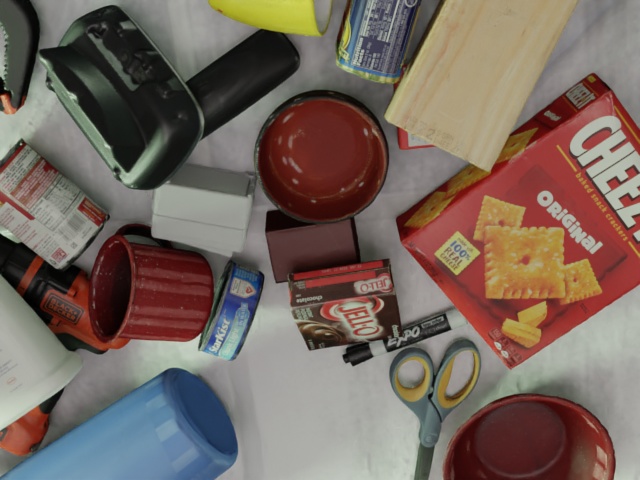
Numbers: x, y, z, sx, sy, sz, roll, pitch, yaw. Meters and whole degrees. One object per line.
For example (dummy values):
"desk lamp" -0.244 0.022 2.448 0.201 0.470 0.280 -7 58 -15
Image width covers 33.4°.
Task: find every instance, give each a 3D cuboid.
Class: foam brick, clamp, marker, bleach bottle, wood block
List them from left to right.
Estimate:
"bleach bottle" -0.318 0.039 0.907 0.103 0.068 0.251 -34 98 15
"clamp" -0.279 -0.207 0.867 0.165 0.036 0.210 -20 110 11
"foam brick" -0.006 0.001 0.940 0.078 0.053 0.051 -8 112 5
"marker" 0.078 0.091 0.993 0.121 0.020 0.020 -21 110 9
"wood block" 0.135 -0.167 0.823 0.090 0.091 0.206 26 99 -2

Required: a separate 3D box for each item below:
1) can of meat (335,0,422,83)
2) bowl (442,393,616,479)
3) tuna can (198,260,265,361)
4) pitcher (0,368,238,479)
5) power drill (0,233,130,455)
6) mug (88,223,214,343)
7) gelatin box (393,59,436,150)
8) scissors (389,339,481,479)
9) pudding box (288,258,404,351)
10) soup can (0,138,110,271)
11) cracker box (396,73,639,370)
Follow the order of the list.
"can of meat" 0.047 -0.179 0.840 0.057 0.102 0.084 13 114 -5
"bowl" 0.195 0.205 1.019 0.162 0.055 0.162 0 112 1
"tuna can" -0.079 0.063 0.949 0.033 0.086 0.086 20 111 -9
"pitcher" -0.194 0.232 1.008 0.243 0.149 0.145 -36 93 11
"power drill" -0.282 0.094 0.981 0.184 0.057 0.188 30 111 -7
"mug" -0.148 0.036 0.931 0.081 0.117 0.093 8 138 -34
"gelatin box" 0.108 -0.118 0.902 0.089 0.030 0.073 -5 111 3
"scissors" 0.090 0.178 1.026 0.096 0.016 0.202 15 113 -18
"pudding box" 0.024 0.058 0.938 0.090 0.039 0.113 -8 157 5
"soup can" -0.241 -0.030 0.923 0.102 0.068 0.069 42 107 -15
"cracker box" 0.199 -0.011 0.921 0.214 0.072 0.164 -36 108 14
